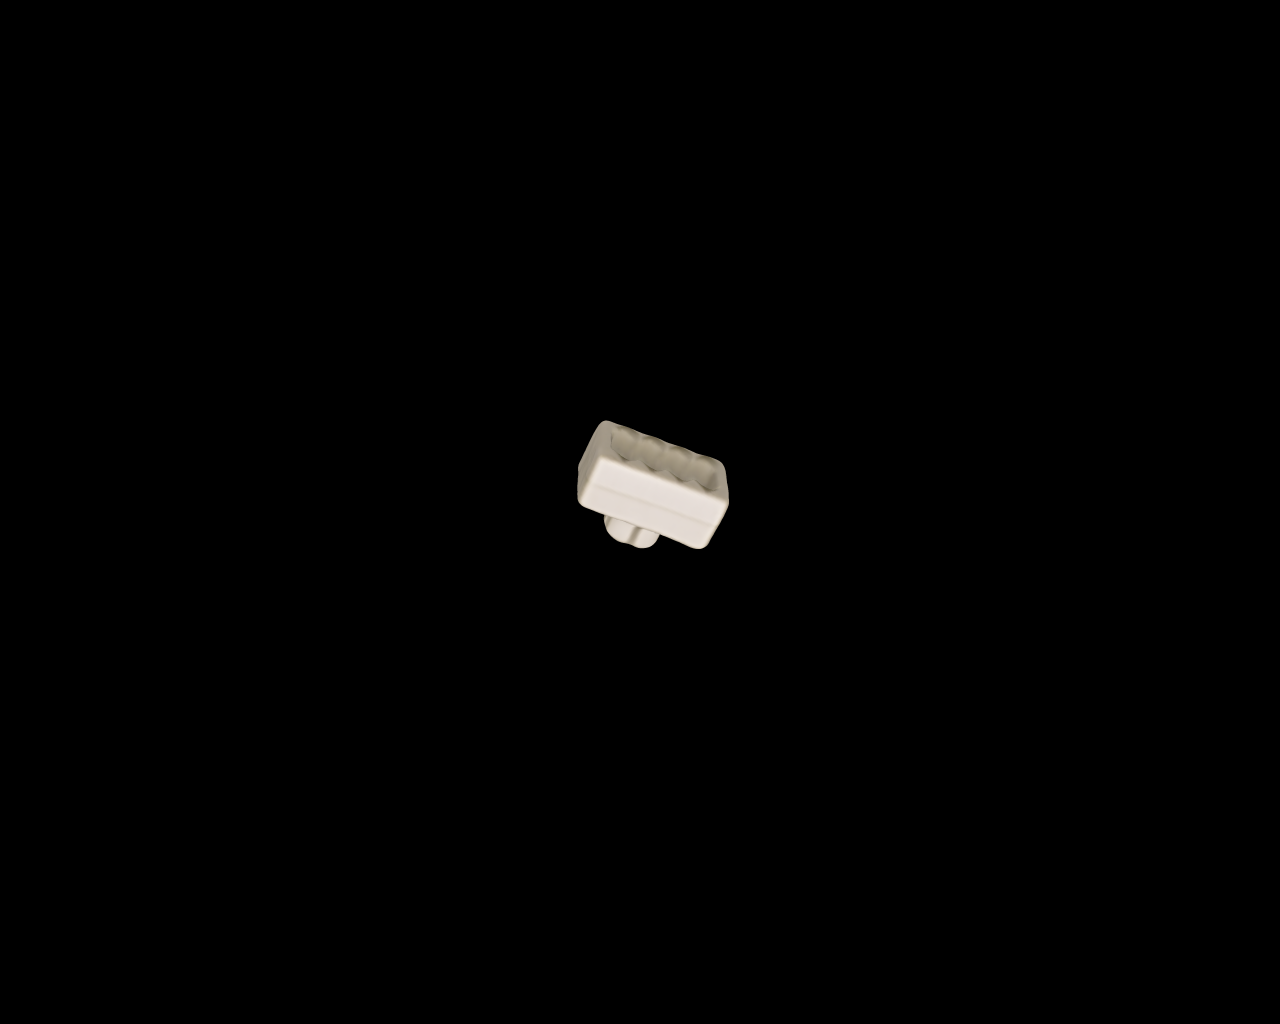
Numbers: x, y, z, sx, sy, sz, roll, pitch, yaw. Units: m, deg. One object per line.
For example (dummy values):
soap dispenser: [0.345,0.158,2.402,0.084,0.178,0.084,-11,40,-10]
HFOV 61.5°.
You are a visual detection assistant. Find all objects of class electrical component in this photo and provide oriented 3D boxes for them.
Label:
electrical component: [0.001,-0.003,0.650,0.083,0.075,0.047,20,31,-13]
